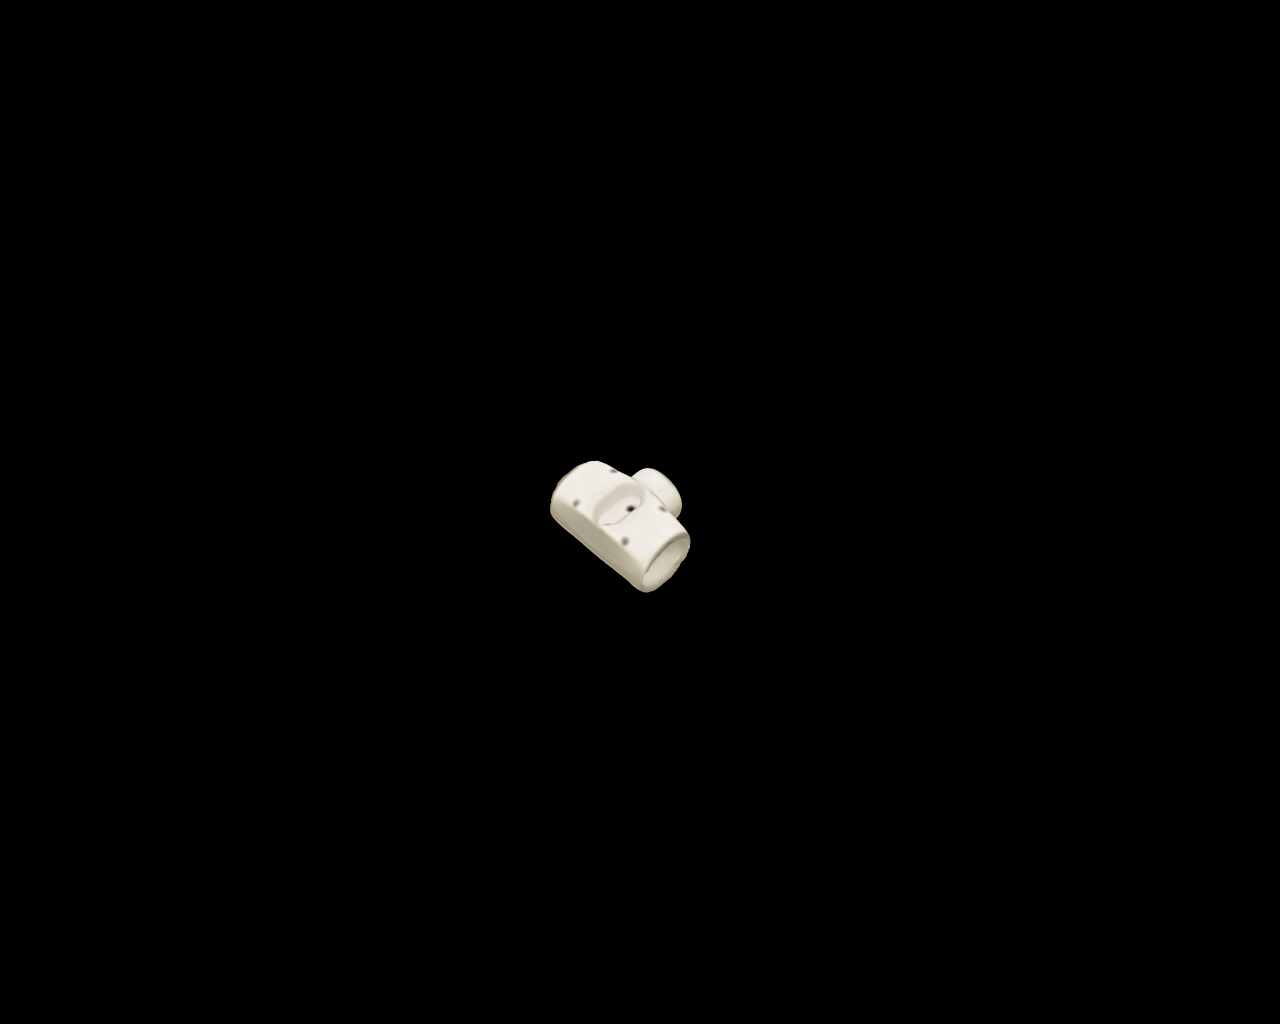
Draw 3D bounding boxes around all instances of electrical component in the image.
[{"bbox_3d":[0.001,-0.003,0.650,0.079,0.043,0.077,-39,63,-25],"label":"electrical component"}]
